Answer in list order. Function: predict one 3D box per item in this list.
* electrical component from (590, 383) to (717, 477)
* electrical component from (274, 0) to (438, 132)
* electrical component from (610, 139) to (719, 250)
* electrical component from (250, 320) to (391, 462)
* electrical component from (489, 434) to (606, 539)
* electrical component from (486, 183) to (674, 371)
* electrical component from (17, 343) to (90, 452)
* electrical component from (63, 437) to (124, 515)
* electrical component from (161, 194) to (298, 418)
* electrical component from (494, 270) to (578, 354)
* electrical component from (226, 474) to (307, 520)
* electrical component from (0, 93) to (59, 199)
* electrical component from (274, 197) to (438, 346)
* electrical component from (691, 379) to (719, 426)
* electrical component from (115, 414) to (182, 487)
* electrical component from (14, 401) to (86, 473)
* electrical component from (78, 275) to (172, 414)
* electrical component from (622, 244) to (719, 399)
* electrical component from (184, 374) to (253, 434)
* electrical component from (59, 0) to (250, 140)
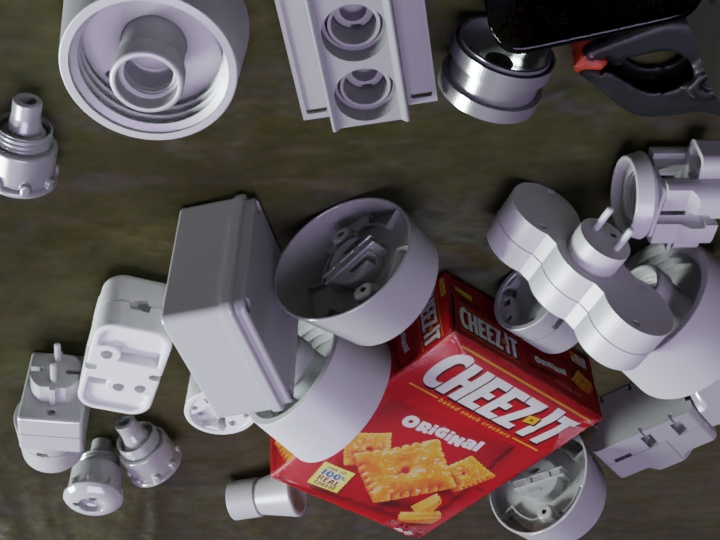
[{"bbox_3d":[0.239,0.127,0.884,0.089,0.050,0.056,-30,128,24],"label":"electrical component"},{"bbox_3d":[-0.004,-0.146,0.591,0.079,0.063,0.121,-8,135,5],"label":"electrical component"},{"bbox_3d":[0.199,-0.049,0.703,0.057,0.058,0.078,-1,135,-6],"label":"electrical component"},{"bbox_3d":[-0.036,0.078,0.785,0.060,0.108,0.108,38,123,-26],"label":"electrical component"},{"bbox_3d":[0.156,0.179,0.900,0.099,0.099,0.064,-25,137,21],"label":"electrical component"},{"bbox_3d":[0.149,-0.008,0.696,0.052,0.138,0.073,-20,151,-43],"label":"electrical component"},{"bbox_3d":[-0.229,0.088,0.810,0.047,0.065,0.076,5,134,-8],"label":"electrical component"},{"bbox_3d":[-0.218,0.169,0.894,0.048,0.062,0.048,-1,135,-1],"label":"electrical component"},{"bbox_3d":[-0.084,0.025,0.726,0.056,0.108,0.108,-10,134,11],"label":"electrical component"},{"bbox_3d":[0.133,0.029,0.779,0.055,0.055,0.047,-33,131,27],"label":"electrical component"},{"bbox_3d":[-0.085,0.199,0.947,0.065,0.044,0.044,-12,134,15],"label":"electrical component"},{"bbox_3d":[-0.208,-0.078,0.663,0.048,0.048,0.062,11,127,-13],"label":"electrical component"},{"bbox_3d":[0.000,0.000,0.714,0.099,0.099,0.064,-33,134,26],"label":"electrical component"},{"bbox_3d":[0.292,0.087,0.847,0.056,0.050,0.089,-30,129,24],"label":"electrical component"},{"bbox_3d":[-0.179,0.145,0.886,0.048,0.048,0.062,-16,127,13],"label":"electrical component"},{"bbox_3d":[-0.246,0.129,0.860,0.055,0.055,0.047,5,138,-8],"label":"electrical component"},{"bbox_3d":[-0.169,0.052,0.782,0.054,0.059,0.095,13,133,-15],"label":"electrical component"},{"bbox_3d":[0.212,0.028,0.748,0.060,0.108,0.108,34,124,-24],"label":"electrical component"},{"bbox_3d":[-0.107,0.092,0.834,0.055,0.047,0.055,-2,135,-2],"label":"electrical component"},{"bbox_3d":[-0.118,-0.123,0.610,0.108,0.060,0.108,-1,135,-1],"label":"electrical component"}]
